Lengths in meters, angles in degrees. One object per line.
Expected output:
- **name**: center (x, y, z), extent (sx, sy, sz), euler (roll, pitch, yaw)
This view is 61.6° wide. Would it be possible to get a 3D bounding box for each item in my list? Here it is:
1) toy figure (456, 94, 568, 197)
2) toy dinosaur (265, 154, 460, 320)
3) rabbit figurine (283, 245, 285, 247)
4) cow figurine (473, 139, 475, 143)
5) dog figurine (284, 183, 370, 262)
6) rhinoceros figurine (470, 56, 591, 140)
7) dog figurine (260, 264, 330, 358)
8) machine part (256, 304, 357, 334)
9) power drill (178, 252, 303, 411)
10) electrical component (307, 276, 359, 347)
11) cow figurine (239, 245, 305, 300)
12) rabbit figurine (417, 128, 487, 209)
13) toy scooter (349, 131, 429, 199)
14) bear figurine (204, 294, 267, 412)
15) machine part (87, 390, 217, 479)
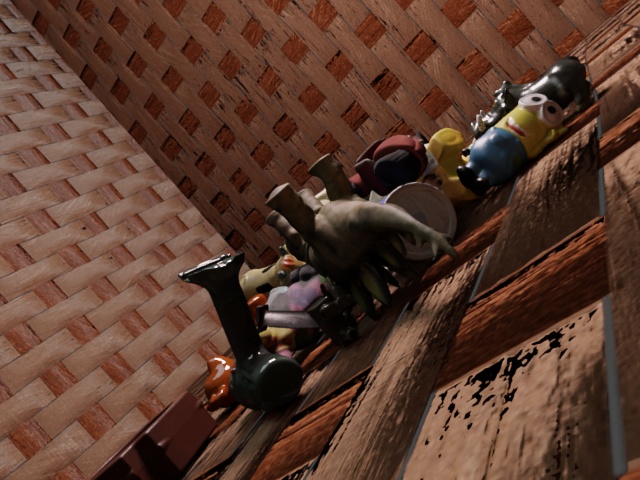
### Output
- **toy figure**: center (0.275, -0.139, 0.783), extent (0.180, 0.082, 0.089), euler (-44, 2, -7)
- **toy dinosaur**: center (0.033, -0.003, 0.663), extent (0.105, 0.198, 0.471), euler (-41, 0, -10)
- **rabbit figurine**: center (-0.011, 0.007, 1.233), extent (0.159, 0.121, 0.170), euler (-20, 40, 11)
- **cow figurine**: center (0.261, -0.119, 1.038), extent (0.167, 0.068, 0.098), euler (-38, -6, -5)
- **dog figurine**: center (-0.005, -0.006, 1.004), extent (0.190, 0.121, 0.172), euler (-48, -32, -37)
- **rhinoceros figurine**: center (0.334, -0.211, 0.857), extent (0.190, 0.112, 0.073), euler (-32, 8, 34)
- **dog figurine**: center (-0.037, 0.127, 0.855), extent (0.191, 0.108, 0.219), euler (-39, 5, 17)
- **machine part**: center (-0.020, 0.111, 0.756), extent (0.139, 0.039, 0.084), euler (1, 5, -1)
- **power drill**: center (-0.109, 0.123, 0.689), extent (0.086, 0.207, 0.232), euler (-18, 2, -24)
- **electrical component**: center (0.018, 0.090, 0.666), extent (0.045, 0.078, 0.102), euler (-42, -7, -14)
- **cow figurine**: center (-0.079, 0.076, 1.045), extent (0.195, 0.127, 0.085), euler (-17, 57, 34)
- **rabbit figurine**: center (0.231, -0.101, 0.900), extent (0.173, 0.122, 0.162), euler (-25, -20, -36)
- **toy scooter**: center (0.109, -0.122, 0.842), extent (0.184, 0.075, 0.135), euler (-24, 22, 54)
- **bear figurine**: center (-0.151, 0.213, 0.991), extent (0.196, 0.132, 0.120), euler (-36, -11, -24)
- **machine part**: center (-0.268, 0.343, 0.831), extent (0.201, 0.087, 0.201), euler (-42, -1, 16)
